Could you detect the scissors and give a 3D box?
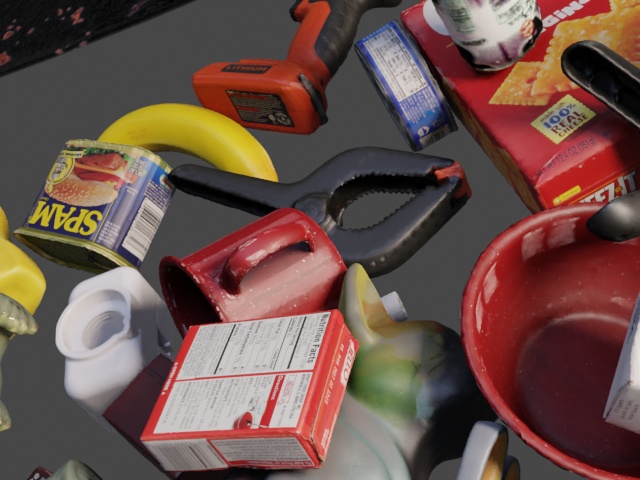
[{"bbox_3d":[0.064,0.183,0.502,0.016,0.096,0.202,12,90,25],"label":"scissors"}]

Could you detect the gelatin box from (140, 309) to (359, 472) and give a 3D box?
[{"bbox_3d":[-0.032,0.073,0.510,0.089,0.030,0.073,-8,41,26],"label":"gelatin box"}]

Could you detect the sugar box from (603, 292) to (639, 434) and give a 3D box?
[{"bbox_3d":[0.222,0.064,0.461,0.176,0.048,0.093,20,55,11],"label":"sugar box"}]

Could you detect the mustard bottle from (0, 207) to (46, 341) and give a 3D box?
[{"bbox_3d":[-0.283,0.010,0.826,0.096,0.058,0.192,-44,45,-1],"label":"mustard bottle"}]

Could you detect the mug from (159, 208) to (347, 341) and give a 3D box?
[{"bbox_3d":[-0.032,0.027,0.600,0.081,0.117,0.093,-29,66,-23],"label":"mug"}]

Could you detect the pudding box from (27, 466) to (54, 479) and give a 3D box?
[{"bbox_3d":[-0.164,0.199,0.610,0.090,0.039,0.113,21,65,41],"label":"pudding box"}]

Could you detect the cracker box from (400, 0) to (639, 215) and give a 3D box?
[{"bbox_3d":[0.166,-0.114,0.674,0.164,0.072,0.214,-30,44,3],"label":"cracker box"}]

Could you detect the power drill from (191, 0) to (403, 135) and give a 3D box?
[{"bbox_3d":[-0.022,-0.172,0.838,0.185,0.057,0.187,10,58,35],"label":"power drill"}]

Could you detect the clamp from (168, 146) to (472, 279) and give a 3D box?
[{"bbox_3d":[-0.005,0.001,0.693,0.210,0.036,0.164,-12,59,15],"label":"clamp"}]

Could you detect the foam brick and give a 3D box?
[{"bbox_3d":[-0.078,0.113,0.628,0.078,0.051,0.053,28,69,42],"label":"foam brick"}]

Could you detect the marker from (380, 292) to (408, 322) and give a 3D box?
[{"bbox_3d":[-0.005,0.065,0.652,0.121,0.020,0.020,-25,45,8],"label":"marker"}]

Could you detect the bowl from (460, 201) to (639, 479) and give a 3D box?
[{"bbox_3d":[0.146,0.059,0.525,0.162,0.055,0.162,1,53,-2],"label":"bowl"}]

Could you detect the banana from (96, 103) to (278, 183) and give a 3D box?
[{"bbox_3d":[-0.105,-0.071,0.817,0.198,0.037,0.069,5,85,36],"label":"banana"}]

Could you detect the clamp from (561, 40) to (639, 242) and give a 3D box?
[{"bbox_3d":[0.199,-0.047,0.551,0.171,0.039,0.120,5,62,-22],"label":"clamp"}]

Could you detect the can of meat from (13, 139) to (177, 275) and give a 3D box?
[{"bbox_3d":[-0.161,-0.023,0.778,0.102,0.057,0.084,10,68,35],"label":"can of meat"}]

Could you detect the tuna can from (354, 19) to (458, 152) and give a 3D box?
[{"bbox_3d":[0.057,-0.102,0.715,0.034,0.086,0.086,-30,44,5],"label":"tuna can"}]
